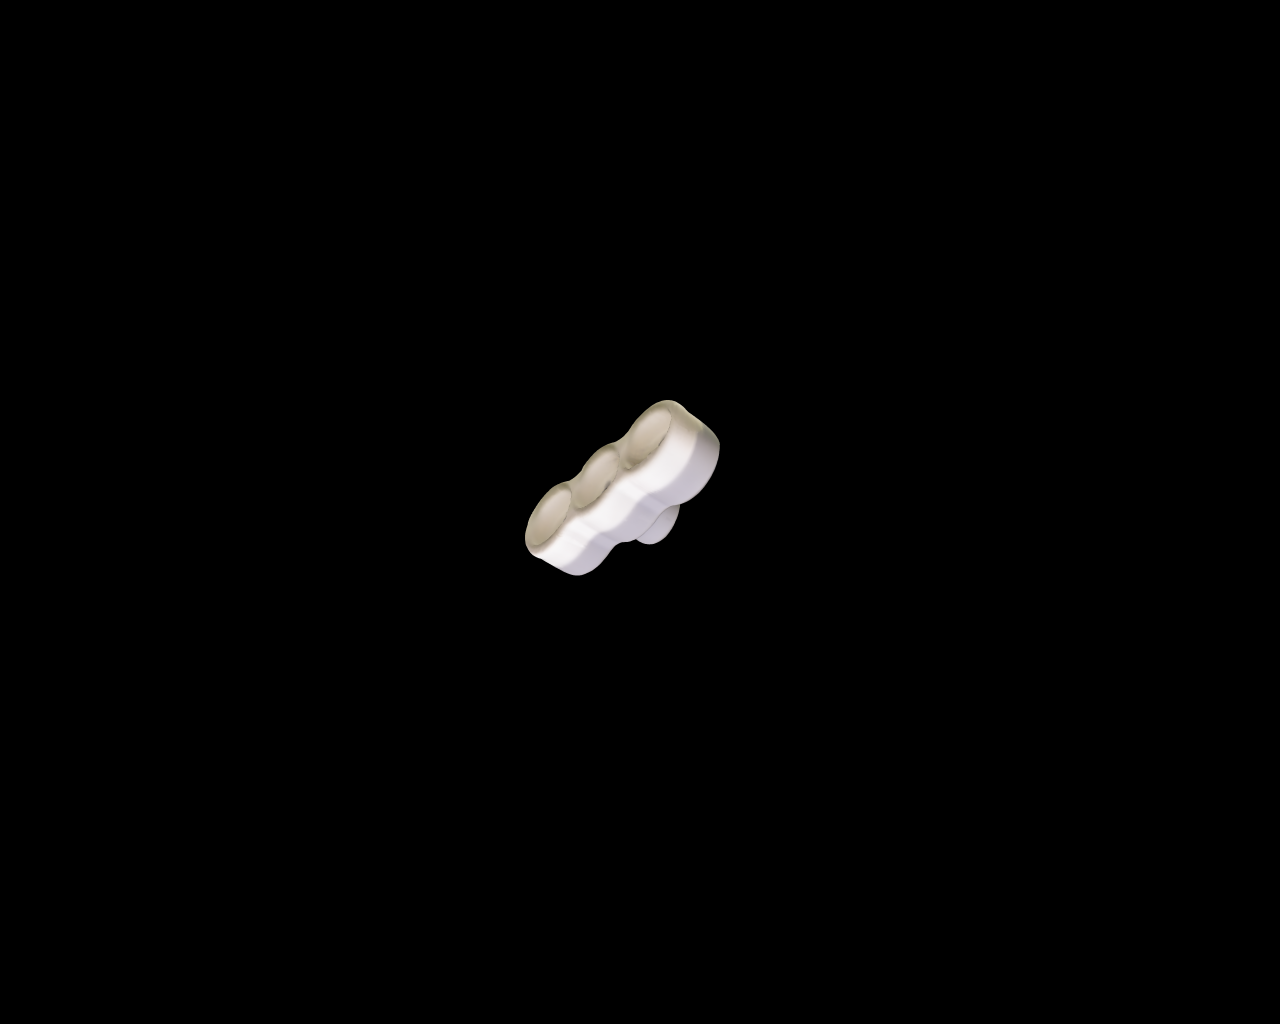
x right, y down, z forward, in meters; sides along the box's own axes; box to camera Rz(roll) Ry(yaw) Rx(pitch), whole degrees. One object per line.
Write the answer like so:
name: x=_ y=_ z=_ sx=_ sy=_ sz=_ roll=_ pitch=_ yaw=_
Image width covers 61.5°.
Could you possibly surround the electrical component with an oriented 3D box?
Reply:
electrical component: x=0.001 y=-0.003 z=0.650 sx=0.073 sy=0.052 sz=0.138 roll=33 pitch=-54 yaw=-29
